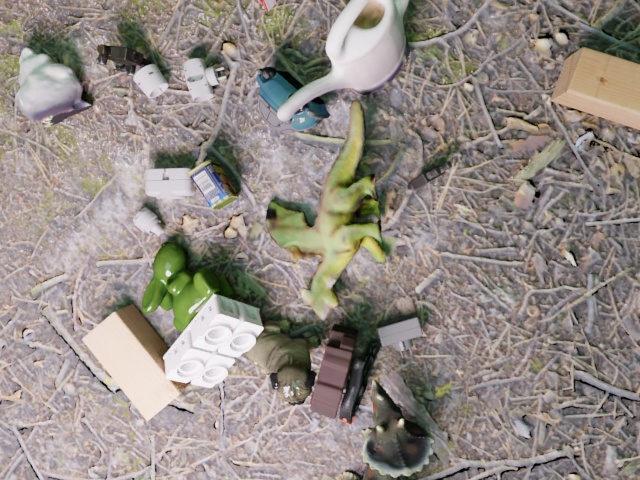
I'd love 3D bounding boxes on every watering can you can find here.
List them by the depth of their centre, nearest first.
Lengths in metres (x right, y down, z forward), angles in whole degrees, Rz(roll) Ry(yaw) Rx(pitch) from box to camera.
[{"bbox_3d":[0.061,-0.336,0.956,0.105,0.223,0.347,39,95,21],"label":"watering can"}]

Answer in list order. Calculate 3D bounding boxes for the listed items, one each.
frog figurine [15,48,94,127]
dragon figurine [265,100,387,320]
[{"bbox_3d":[-0.564,-0.322,1.050,0.136,0.124,0.158,-22,101,23],"label":"frog figurine"},{"bbox_3d":[0.003,-0.051,1.018,0.242,0.122,0.411,-9,88,12],"label":"dragon figurine"}]
